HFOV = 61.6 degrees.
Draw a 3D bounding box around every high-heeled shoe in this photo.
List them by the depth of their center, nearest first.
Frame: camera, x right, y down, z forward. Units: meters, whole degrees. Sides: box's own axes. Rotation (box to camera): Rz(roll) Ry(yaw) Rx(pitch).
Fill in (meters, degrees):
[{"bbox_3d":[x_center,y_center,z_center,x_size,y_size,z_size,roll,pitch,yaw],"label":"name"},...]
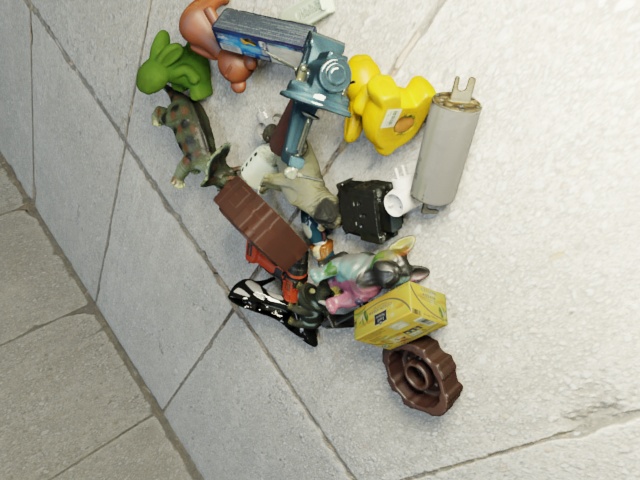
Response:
[{"bbox_3d":[-0.120,0.194,1.375,0.249,0.145,0.086,51,143,17],"label":"high-heeled shoe"}]

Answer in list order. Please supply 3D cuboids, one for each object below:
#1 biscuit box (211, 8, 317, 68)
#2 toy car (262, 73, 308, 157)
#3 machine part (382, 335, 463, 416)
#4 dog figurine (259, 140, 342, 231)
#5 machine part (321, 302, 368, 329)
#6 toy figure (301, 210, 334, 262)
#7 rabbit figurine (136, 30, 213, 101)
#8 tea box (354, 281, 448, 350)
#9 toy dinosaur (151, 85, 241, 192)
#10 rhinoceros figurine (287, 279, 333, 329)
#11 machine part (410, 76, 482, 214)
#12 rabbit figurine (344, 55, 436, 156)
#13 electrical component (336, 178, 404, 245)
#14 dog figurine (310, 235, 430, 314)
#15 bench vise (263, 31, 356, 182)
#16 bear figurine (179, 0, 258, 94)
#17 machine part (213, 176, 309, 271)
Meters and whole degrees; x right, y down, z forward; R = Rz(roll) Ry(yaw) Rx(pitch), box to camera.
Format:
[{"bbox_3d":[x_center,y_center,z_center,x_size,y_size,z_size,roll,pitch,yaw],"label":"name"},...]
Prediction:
[{"bbox_3d":[-0.103,-0.379,1.011,0.203,0.063,0.059,21,159,19],"label":"biscuit box"},{"bbox_3d":[-0.033,-0.249,1.020,0.089,0.053,0.202,28,92,30],"label":"toy car"},{"bbox_3d":[0.209,0.275,1.116,0.180,0.056,0.179,28,131,38],"label":"machine part"},{"bbox_3d":[-0.013,-0.128,1.118,0.190,0.172,0.121,24,-177,-5],"label":"dog figurine"},{"bbox_3d":[0.070,0.175,1.209,0.139,0.084,0.039,-30,56,42],"label":"machine part"},{"bbox_3d":[-0.002,-0.004,1.191,0.064,0.058,0.154,-85,-22,-75],"label":"toy figure"},{"bbox_3d":[-0.345,-0.394,1.254,0.121,0.170,0.159,41,139,24],"label":"rabbit figurine"},{"bbox_3d":[0.153,0.150,1.042,0.169,0.098,0.068,-35,42,45],"label":"tea box"},{"bbox_3d":[-0.321,-0.272,1.357,0.192,0.131,0.404,-29,85,41],"label":"toy dinosaur"},{"bbox_3d":[-0.015,0.154,1.267,0.112,0.073,0.190,24,143,6],"label":"rhinoceros figurine"},{"bbox_3d":[0.197,-0.142,0.855,0.079,0.079,0.243,36,136,31],"label":"machine part"},{"bbox_3d":[0.098,-0.237,0.909,0.173,0.122,0.162,59,154,28],"label":"rabbit figurine"},{"bbox_3d":[0.099,-0.057,1.039,0.134,0.058,0.114,13,123,46],"label":"electrical component"},{"bbox_3d":[0.106,0.061,1.076,0.219,0.191,0.108,-21,93,18],"label":"dog figurine"},{"bbox_3d":[-0.021,-0.221,0.895,0.224,0.129,0.240,38,113,58],"label":"bench vise"},{"bbox_3d":[-0.197,-0.419,1.137,0.196,0.132,0.120,39,141,0],"label":"bear figurine"},{"bbox_3d":[-0.131,-0.034,1.192,0.201,0.087,0.201,42,177,42],"label":"machine part"}]
